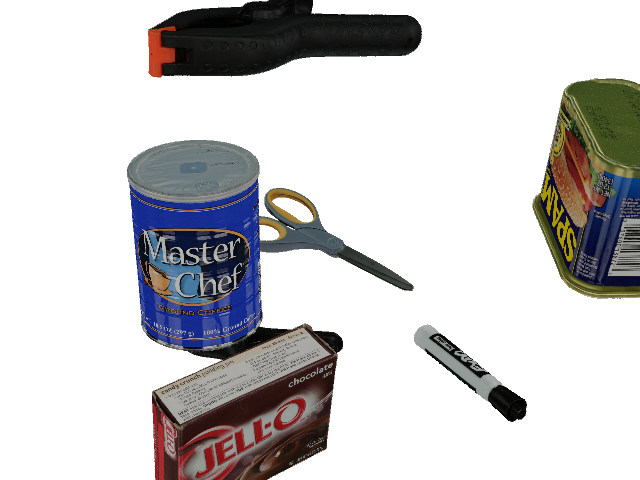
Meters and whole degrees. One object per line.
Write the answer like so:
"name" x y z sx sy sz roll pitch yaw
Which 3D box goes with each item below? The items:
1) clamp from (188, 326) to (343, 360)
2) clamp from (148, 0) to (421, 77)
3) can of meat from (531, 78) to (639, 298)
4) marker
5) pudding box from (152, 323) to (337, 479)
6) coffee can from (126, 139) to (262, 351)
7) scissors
"clamp" -0.101 0.124 1.260 0.210 0.036 0.164 14 23 27
"clamp" -0.036 -0.132 0.666 0.171 0.039 0.120 -10 22 -30
"can of meat" 0.162 -0.032 0.599 0.057 0.084 0.102 0 37 -5
"marker" 0.110 0.097 0.789 0.020 0.020 0.121 0 23 -32
"pudding box" -0.046 0.111 0.651 0.113 0.090 0.039 -24 49 -30
"coffee can" -0.099 0.003 0.861 0.103 0.140 0.103 0 29 0
"scissors" -0.006 0.011 1.071 0.096 0.016 0.202 -28 49 -23
